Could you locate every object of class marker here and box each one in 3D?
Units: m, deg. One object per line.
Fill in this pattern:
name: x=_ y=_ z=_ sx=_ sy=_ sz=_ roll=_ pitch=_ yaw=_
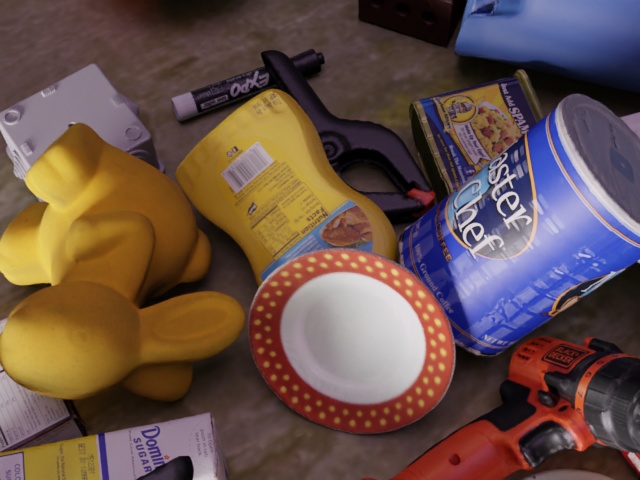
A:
marker: x=-0.053 y=-0.118 z=0.808 sx=0.121 sy=0.020 sz=0.020 roll=-21 pitch=62 yaw=-10

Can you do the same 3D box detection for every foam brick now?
foam brick: x=0.073 y=-0.196 z=0.828 sx=0.078 sy=0.053 sz=0.051 roll=20 pitch=63 yaw=13

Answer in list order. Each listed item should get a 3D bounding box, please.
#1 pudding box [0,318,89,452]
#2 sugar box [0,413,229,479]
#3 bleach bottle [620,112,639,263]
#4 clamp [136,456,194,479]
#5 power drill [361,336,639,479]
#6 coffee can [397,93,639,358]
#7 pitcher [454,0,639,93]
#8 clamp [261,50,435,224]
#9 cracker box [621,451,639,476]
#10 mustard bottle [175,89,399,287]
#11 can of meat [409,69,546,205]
pudding box: x=-0.217 y=0.108 z=0.675 sx=0.113 sy=0.039 sz=0.090 roll=-27 pitch=63 yaw=-11
sugar box: x=-0.141 y=0.150 z=0.618 sx=0.176 sy=0.093 sz=0.048 roll=-9 pitch=61 yaw=-3
bleach bottle: x=0.249 y=0.010 z=0.650 sx=0.102 sy=0.068 sz=0.251 roll=-17 pitch=39 yaw=-8
clamp: x=-0.165 y=0.172 z=0.534 sx=0.164 sy=0.036 sz=0.210 roll=12 pitch=64 yaw=9
power drill: x=0.108 y=0.126 z=0.591 sx=0.187 sy=0.185 sz=0.057 roll=-32 pitch=99 yaw=-11
coffee can: x=0.132 y=-0.006 z=0.653 sx=0.102 sy=0.141 sz=0.103 roll=29 pitch=39 yaw=-27
pitcher: x=0.229 y=-0.175 z=0.779 sx=0.243 sy=0.145 sz=0.149 roll=17 pitch=75 yaw=6
clamp: x=-0.004 y=-0.051 z=0.759 sx=0.171 sy=0.039 sz=0.120 roll=33 pitch=82 yaw=16
cracker box: x=0.317 y=0.124 z=0.631 sx=0.213 sy=0.072 sz=0.164 roll=-29 pitch=63 yaw=-13
mustard bottle: x=-0.004 y=0.001 z=0.702 sx=0.096 sy=0.058 sz=0.192 roll=-39 pitch=80 yaw=10
can of meat: x=0.116 y=-0.062 z=0.750 sx=0.084 sy=0.057 sz=0.102 roll=-14 pitch=61 yaw=-4
